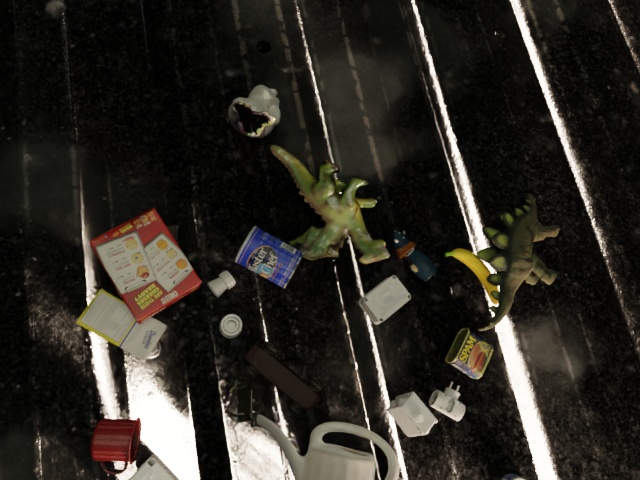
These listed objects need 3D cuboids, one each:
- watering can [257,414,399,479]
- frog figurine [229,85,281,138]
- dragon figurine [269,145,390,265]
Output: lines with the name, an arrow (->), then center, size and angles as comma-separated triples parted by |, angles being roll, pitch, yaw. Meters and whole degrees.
watering can -> -0.001, 0.519, 1.150 | 0.348, 0.102, 0.228 | 9, 71, 5
frog figurine -> -0.175, -0.356, 1.411 | 0.137, 0.120, 0.163 | 5, 36, -1
dragon figurine -> 0.004, -0.068, 1.346 | 0.411, 0.121, 0.245 | 26, 77, 7
